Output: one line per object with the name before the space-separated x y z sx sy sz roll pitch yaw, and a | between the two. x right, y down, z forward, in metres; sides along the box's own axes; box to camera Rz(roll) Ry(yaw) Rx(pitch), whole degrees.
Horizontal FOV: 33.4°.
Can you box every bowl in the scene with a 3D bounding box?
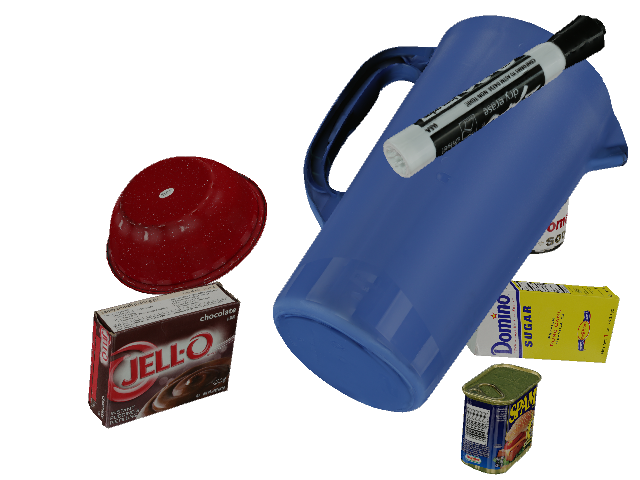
bowl | -0.134 -0.028 0.994 0.162 0.162 0.055 0 -41 20

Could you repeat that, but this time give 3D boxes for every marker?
marker | 0.080 -0.066 0.475 0.121 0.020 0.020 -34 11 -16

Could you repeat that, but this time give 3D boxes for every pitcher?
pitcher | 0.067 -0.021 0.681 0.145 0.242 0.149 46 -25 -22

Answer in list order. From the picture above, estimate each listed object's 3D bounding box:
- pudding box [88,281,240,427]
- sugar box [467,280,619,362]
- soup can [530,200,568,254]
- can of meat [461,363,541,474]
pudding box | -0.122 0.087 0.829 0.113 0.090 0.039 -15 40 -36
sugar box | 0.277 0.101 1.338 0.176 0.093 0.048 3 18 -11
soup can | 0.177 -0.048 0.904 0.068 0.102 0.068 -1 27 0
can of meat | 0.188 0.187 1.120 0.058 0.084 0.101 12 18 32
